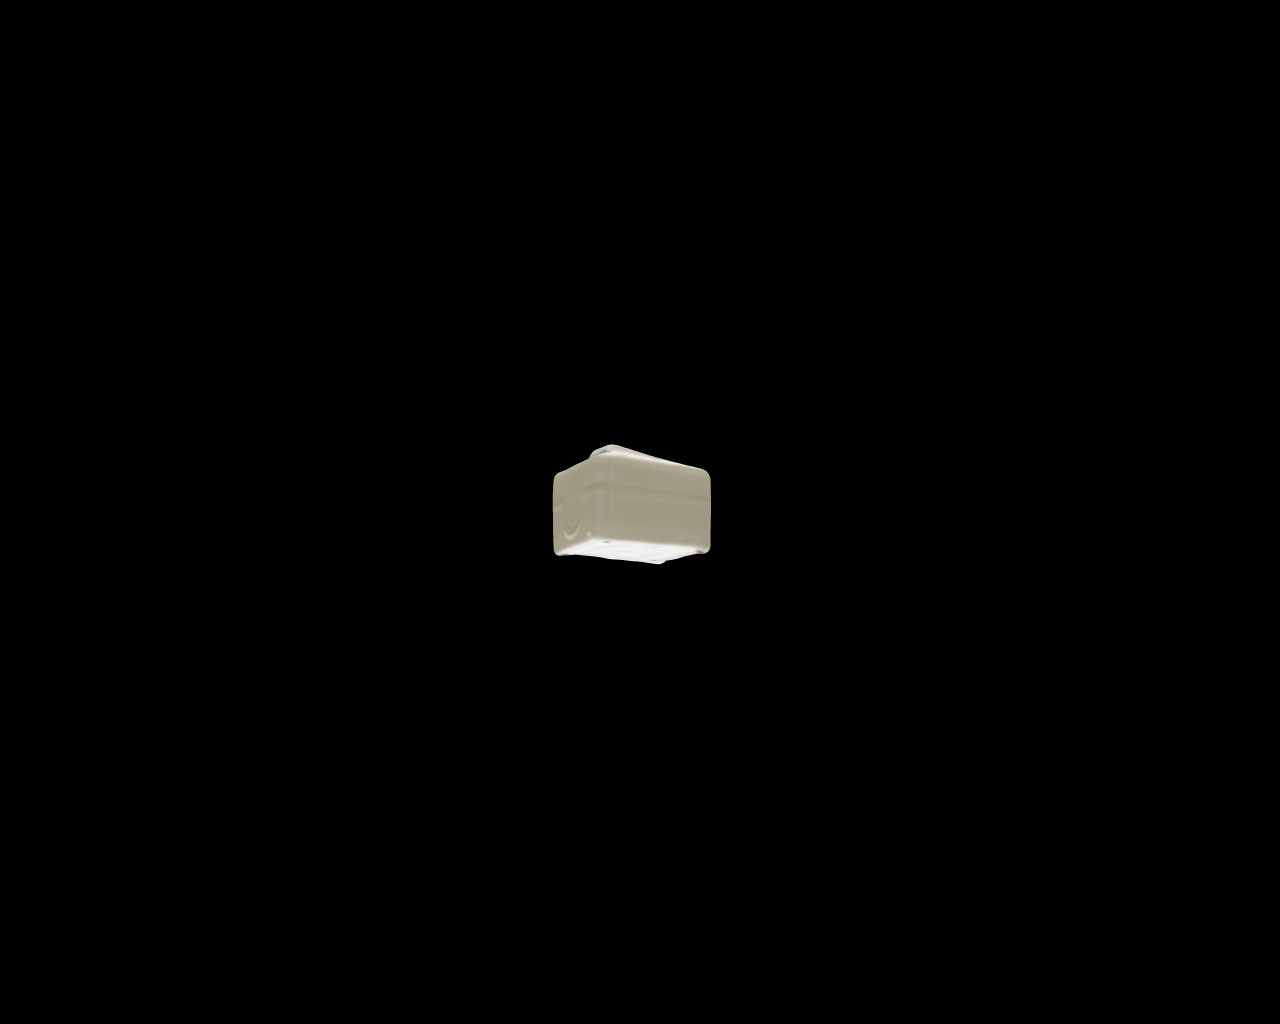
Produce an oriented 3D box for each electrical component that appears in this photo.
[{"bbox_3d":[0.001,-0.003,0.650,0.096,0.061,0.061,7,-14,-30],"label":"electrical component"}]
